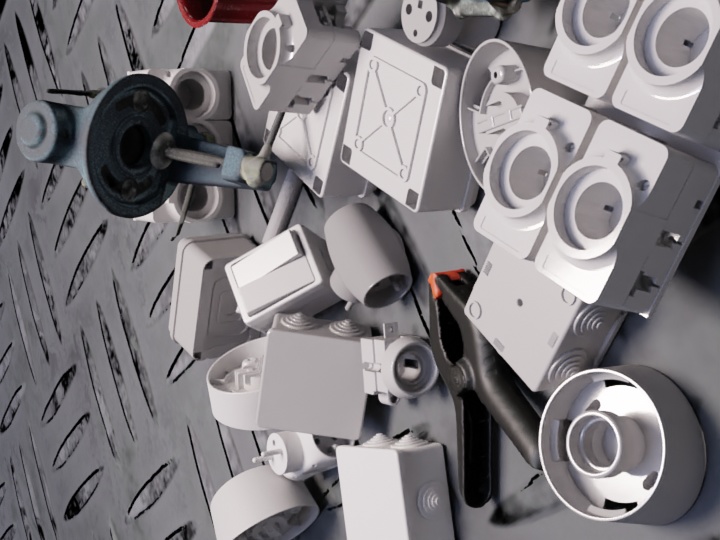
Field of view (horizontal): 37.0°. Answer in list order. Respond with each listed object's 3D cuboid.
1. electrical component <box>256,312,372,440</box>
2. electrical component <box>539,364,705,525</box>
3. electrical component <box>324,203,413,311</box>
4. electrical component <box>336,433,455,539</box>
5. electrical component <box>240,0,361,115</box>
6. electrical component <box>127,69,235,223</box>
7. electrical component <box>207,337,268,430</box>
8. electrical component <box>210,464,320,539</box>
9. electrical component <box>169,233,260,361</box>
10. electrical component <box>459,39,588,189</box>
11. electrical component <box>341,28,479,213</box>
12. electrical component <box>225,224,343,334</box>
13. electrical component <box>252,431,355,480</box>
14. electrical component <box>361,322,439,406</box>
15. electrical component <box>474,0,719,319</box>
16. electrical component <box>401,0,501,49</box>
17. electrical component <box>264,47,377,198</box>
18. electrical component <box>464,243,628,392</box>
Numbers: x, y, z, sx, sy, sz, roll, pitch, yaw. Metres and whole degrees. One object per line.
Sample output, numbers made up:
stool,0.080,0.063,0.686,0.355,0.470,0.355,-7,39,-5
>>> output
electrical component,-0.037,0.087,0.898,0.048,0.100,0.099,-89,7,-71
electrical component,0.160,0.107,0.655,0.099,0.064,0.099,-9,78,47
electrical component,0.000,0.000,0.875,0.077,0.044,0.079,61,140,31
electrical component,0.029,0.181,0.856,0.100,0.048,0.099,-10,86,56
electrical component,-0.050,-0.164,0.810,0.089,0.056,0.050,-47,53,44
electrical component,-0.178,-0.125,1.082,0.062,0.089,0.150,10,103,55
electrical component,-0.090,0.102,0.983,0.099,0.099,0.064,26,122,52
electrical component,-0.089,0.228,0.997,0.064,0.099,0.099,60,140,40
electrical component,-0.140,0.024,1.060,0.057,0.078,0.113,36,124,45
electrical component,0.101,-0.097,0.689,0.099,0.064,0.099,13,105,55
electrical component,0.043,-0.110,0.782,0.109,0.056,0.108,39,126,47
electrical component,-0.071,0.012,0.929,0.096,0.061,0.061,-29,66,13
electrical component,-0.056,0.159,0.952,0.077,0.079,0.043,-40,61,52
electrical component,0.031,0.075,0.841,0.055,0.048,0.066,0,95,64
electrical component,0.145,-0.083,0.587,0.105,0.060,0.186,39,111,46
electrical component,0.063,-0.176,0.743,0.045,0.055,0.045,12,105,55
electrical component,-0.024,-0.130,0.880,0.108,0.056,0.108,45,131,44
electrical component,0.120,0.019,0.693,0.099,0.048,0.099,51,134,39
